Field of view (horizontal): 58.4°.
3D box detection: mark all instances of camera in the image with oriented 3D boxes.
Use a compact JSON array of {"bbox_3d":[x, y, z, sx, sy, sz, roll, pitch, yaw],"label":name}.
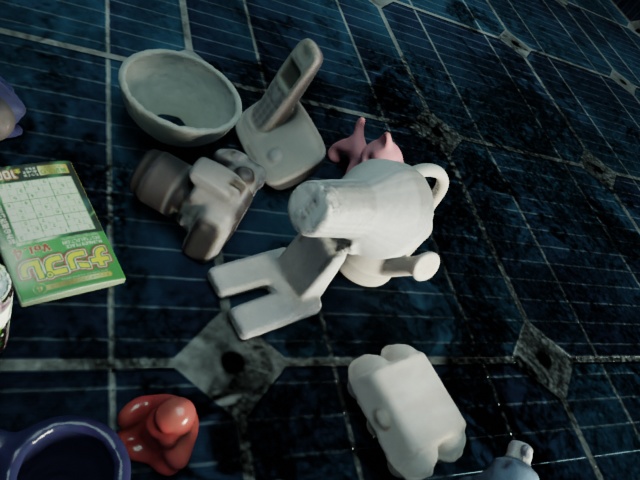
[{"bbox_3d":[-0.151,-0.069,0.707,0.137,0.100,0.143,31,43,-6],"label":"camera"}]

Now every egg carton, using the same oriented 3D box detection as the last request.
[{"bbox_3d":[0.097,0.195,0.660,0.107,0.069,0.150,-11,60,-38],"label":"egg carton"}]

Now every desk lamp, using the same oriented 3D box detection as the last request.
[{"bbox_3d":[0.006,0.002,0.663,0.204,0.213,0.117,-16,63,-40],"label":"desk lamp"}]

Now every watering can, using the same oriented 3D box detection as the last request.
[{"bbox_3d":[0.104,-0.023,0.760,0.101,0.194,0.172,-22,67,-42],"label":"watering can"}]

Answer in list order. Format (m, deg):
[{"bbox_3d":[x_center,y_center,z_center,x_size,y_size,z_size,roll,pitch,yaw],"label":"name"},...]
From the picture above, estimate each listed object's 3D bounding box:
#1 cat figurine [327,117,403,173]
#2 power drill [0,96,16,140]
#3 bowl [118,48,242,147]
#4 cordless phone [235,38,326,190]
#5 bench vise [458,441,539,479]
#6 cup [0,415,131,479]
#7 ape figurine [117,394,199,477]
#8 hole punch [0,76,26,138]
[{"bbox_3d":[0.081,-0.134,0.897,0.067,0.117,0.127,-6,57,-36],"label":"cat figurine"},{"bbox_3d":[-0.372,-0.108,0.523,0.229,0.208,0.076,39,43,3],"label":"power drill"},{"bbox_3d":[-0.198,-0.184,0.795,0.168,0.074,0.167,17,46,-19],"label":"bowl"},{"bbox_3d":[-0.037,-0.176,0.810,0.094,0.185,0.147,-12,61,-38],"label":"cordless phone"},{"bbox_3d":[0.190,0.275,0.539,0.122,0.219,0.207,18,46,-18],"label":"bench vise"},{"bbox_3d":[-0.215,0.191,0.447,0.118,0.095,0.092,29,44,-7],"label":"cup"},{"bbox_3d":[-0.139,0.168,0.517,0.076,0.092,0.077,-14,62,-39],"label":"ape figurine"},{"bbox_3d":[-0.399,-0.169,0.644,0.108,0.091,0.101,44,44,8],"label":"hole punch"}]
